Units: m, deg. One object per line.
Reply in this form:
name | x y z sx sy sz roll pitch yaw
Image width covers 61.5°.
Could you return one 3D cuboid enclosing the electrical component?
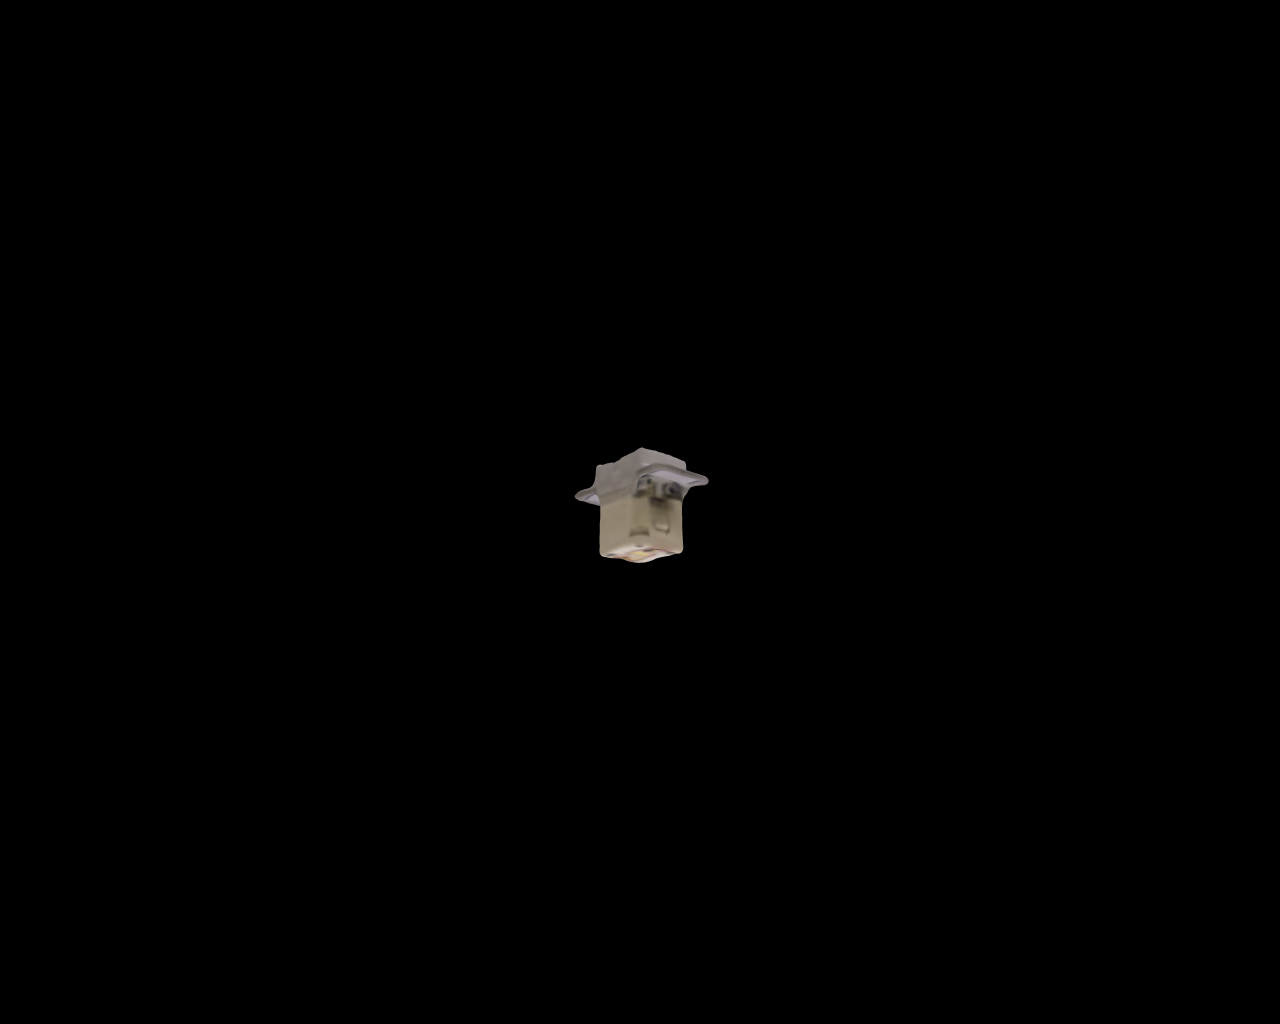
electrical component | 0.001 -0.003 0.650 0.042 0.064 0.081 14 -22 -38
